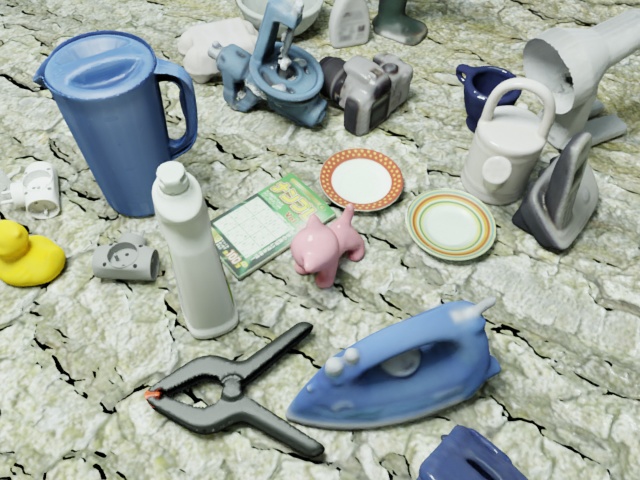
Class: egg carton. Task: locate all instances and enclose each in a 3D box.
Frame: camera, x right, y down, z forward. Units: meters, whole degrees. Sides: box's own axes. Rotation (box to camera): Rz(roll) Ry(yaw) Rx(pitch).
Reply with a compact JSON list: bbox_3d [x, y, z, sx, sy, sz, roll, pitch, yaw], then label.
[{"bbox_3d":[-0.175,-0.340,1.028,0.150,0.069,0.107,-17,56,-14],"label":"egg carton"}]

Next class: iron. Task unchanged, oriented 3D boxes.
[{"bbox_3d":[0.082,0.135,0.647,0.258,0.141,0.118,-17,56,-14],"label":"iron"}]

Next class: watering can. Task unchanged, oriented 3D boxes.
[{"bbox_3d":[0.273,-0.142,0.822,0.101,0.194,0.173,4,54,1],"label":"watering can"}]

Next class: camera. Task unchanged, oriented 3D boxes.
[{"bbox_3d":[0.066,-0.271,0.967,0.136,0.101,0.143,36,61,22],"label":"camera"}]

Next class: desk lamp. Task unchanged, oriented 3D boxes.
[{"bbox_3d":[0.407,-0.246,0.890,0.203,0.214,0.117,-21,57,-16],"label":"desk lamp"}]

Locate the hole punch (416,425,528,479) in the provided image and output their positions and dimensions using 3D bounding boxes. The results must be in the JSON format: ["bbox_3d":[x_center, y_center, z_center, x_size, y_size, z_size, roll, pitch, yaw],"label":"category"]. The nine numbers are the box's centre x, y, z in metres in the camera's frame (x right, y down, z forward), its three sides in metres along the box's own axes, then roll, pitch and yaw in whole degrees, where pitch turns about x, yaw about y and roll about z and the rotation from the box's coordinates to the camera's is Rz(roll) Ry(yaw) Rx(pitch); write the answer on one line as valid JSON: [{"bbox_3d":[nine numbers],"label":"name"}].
[{"bbox_3d":[0.159,0.252,0.596,0.108,0.091,0.101,38,61,23],"label":"hole punch"}]

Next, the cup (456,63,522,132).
[{"bbox_3d":[0.264,-0.231,0.947,0.092,0.095,0.117,-36,63,-24],"label":"cup"}]

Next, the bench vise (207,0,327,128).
[{"bbox_3d":[-0.088,-0.283,0.896,0.207,0.220,0.121,7,54,4],"label":"bench vise"}]

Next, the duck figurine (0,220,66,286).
[{"bbox_3d":[-0.397,0.010,0.756,0.104,0.086,0.077,10,54,6],"label":"duck figurine"}]

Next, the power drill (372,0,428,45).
[{"bbox_3d":[0.165,-0.474,1.051,0.229,0.208,0.076,25,57,16],"label":"power drill"}]

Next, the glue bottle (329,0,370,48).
[{"bbox_3d":[0.056,-0.435,1.041,0.078,0.173,0.037,-12,55,-10],"label":"glue bottle"}]

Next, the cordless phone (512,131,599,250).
[{"bbox_3d":[0.351,-0.088,0.791,0.094,0.185,0.148,31,59,20],"label":"cordless phone"}]

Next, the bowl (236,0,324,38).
[{"bbox_3d":[-0.075,-0.440,1.101,0.167,0.075,0.167,1,54,-1],"label":"bowl"}]

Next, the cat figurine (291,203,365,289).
[{"bbox_3d":[0.007,0.003,0.755,0.067,0.118,0.128,33,60,21],"label":"cat figurine"}]
